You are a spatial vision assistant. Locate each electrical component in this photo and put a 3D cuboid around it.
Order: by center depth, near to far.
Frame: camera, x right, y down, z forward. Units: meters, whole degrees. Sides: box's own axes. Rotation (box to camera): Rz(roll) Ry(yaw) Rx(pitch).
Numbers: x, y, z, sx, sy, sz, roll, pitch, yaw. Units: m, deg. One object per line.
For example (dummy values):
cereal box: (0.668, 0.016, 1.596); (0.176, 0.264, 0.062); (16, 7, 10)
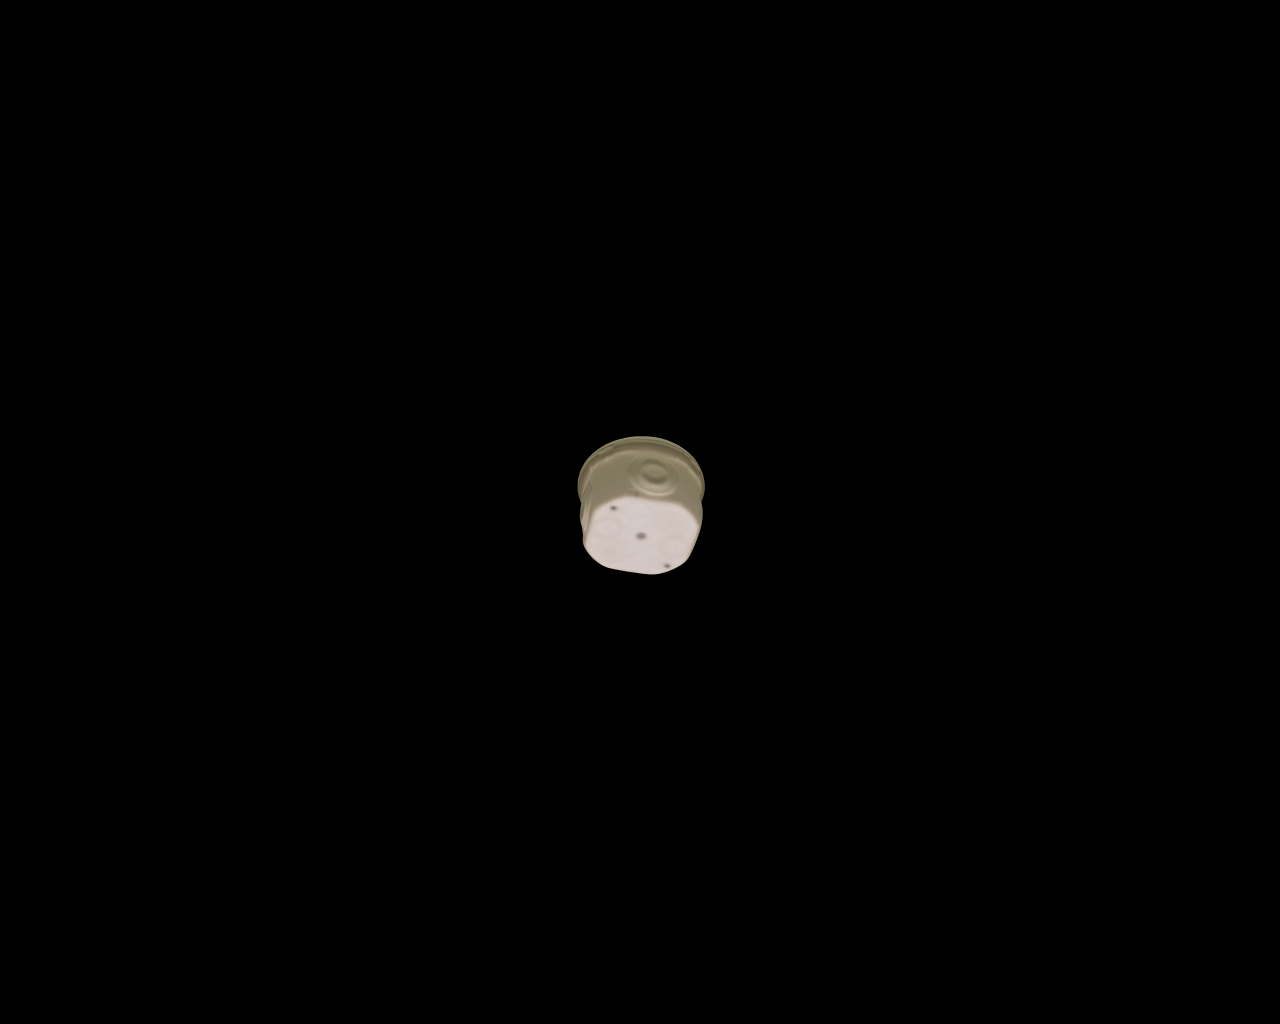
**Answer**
electrical component: (0.001, -0.003, 0.650); (0.080, 0.080, 0.051); (0, 44, 0)
